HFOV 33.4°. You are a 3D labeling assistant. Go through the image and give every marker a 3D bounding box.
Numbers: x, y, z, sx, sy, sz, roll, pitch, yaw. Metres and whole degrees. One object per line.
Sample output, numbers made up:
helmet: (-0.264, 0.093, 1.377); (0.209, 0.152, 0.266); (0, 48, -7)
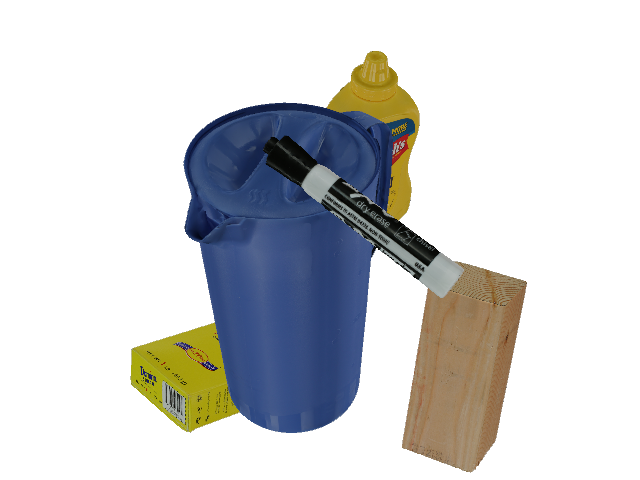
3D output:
marker: (0.020, -0.014, 0.547); (0.121, 0.020, 0.020); (37, 7, 9)

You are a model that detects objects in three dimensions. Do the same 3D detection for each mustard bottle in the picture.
mustard bottle: (0.043, -0.090, 0.976); (0.096, 0.192, 0.058); (-17, 48, -19)

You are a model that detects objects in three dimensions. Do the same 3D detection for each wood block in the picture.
wood block: (0.162, 0.141, 1.205); (0.090, 0.206, 0.090); (16, 22, 23)

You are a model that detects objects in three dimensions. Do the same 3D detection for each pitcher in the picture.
pitcher: (-0.016, 0.024, 0.801); (0.149, 0.243, 0.145); (-3, 42, -1)

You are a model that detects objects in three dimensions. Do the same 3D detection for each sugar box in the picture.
sugar box: (-0.073, 0.110, 0.972); (0.175, 0.048, 0.093); (-19, 35, -37)
